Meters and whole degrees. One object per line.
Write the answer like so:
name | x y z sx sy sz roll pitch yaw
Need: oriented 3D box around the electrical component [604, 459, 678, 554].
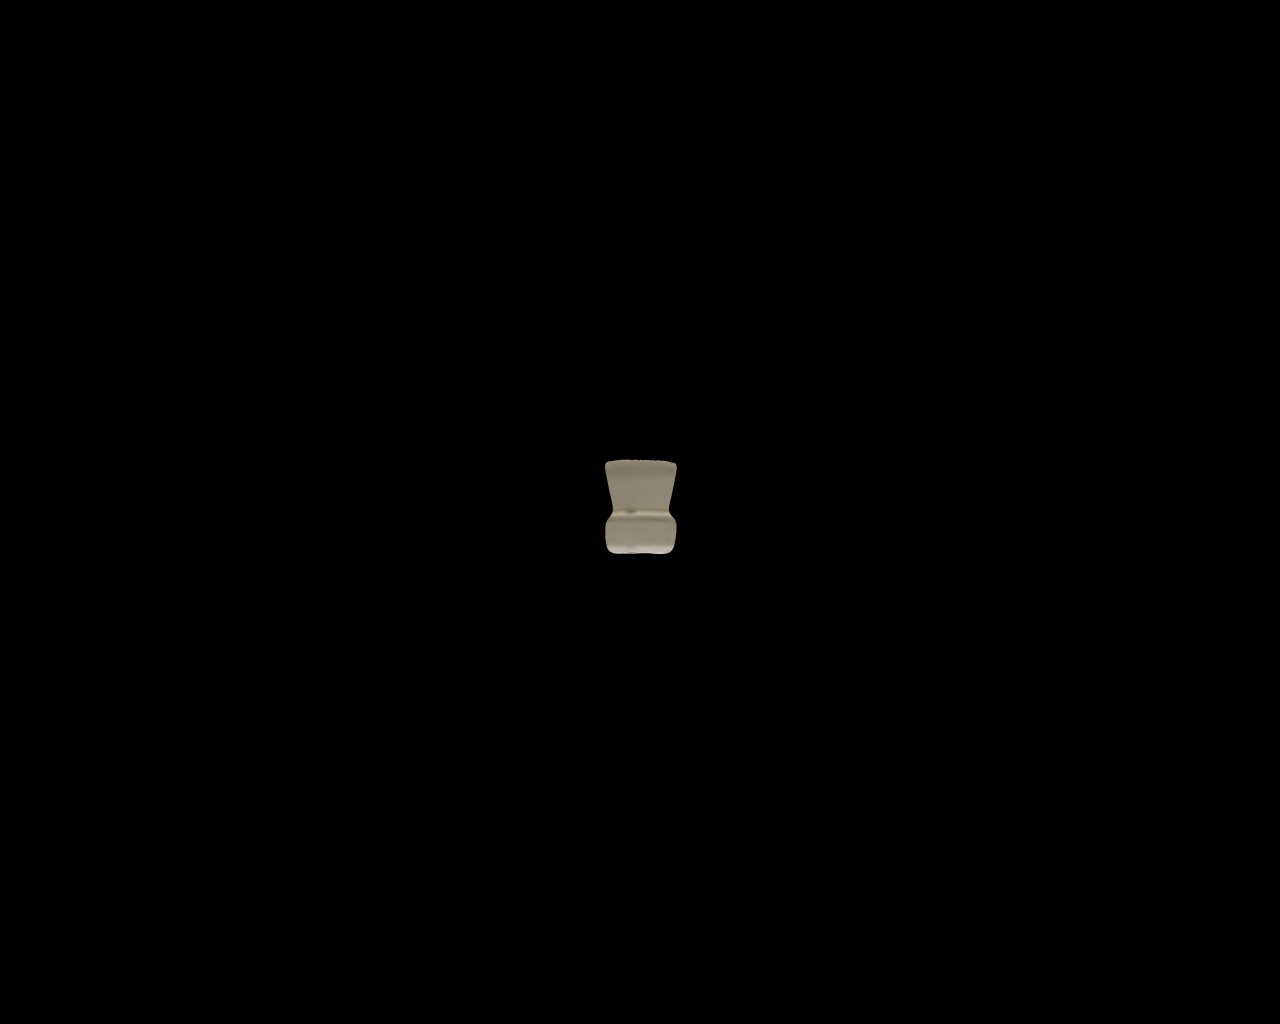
electrical component | 0.001 -0.003 0.650 0.045 0.055 0.045 0 -3 0
